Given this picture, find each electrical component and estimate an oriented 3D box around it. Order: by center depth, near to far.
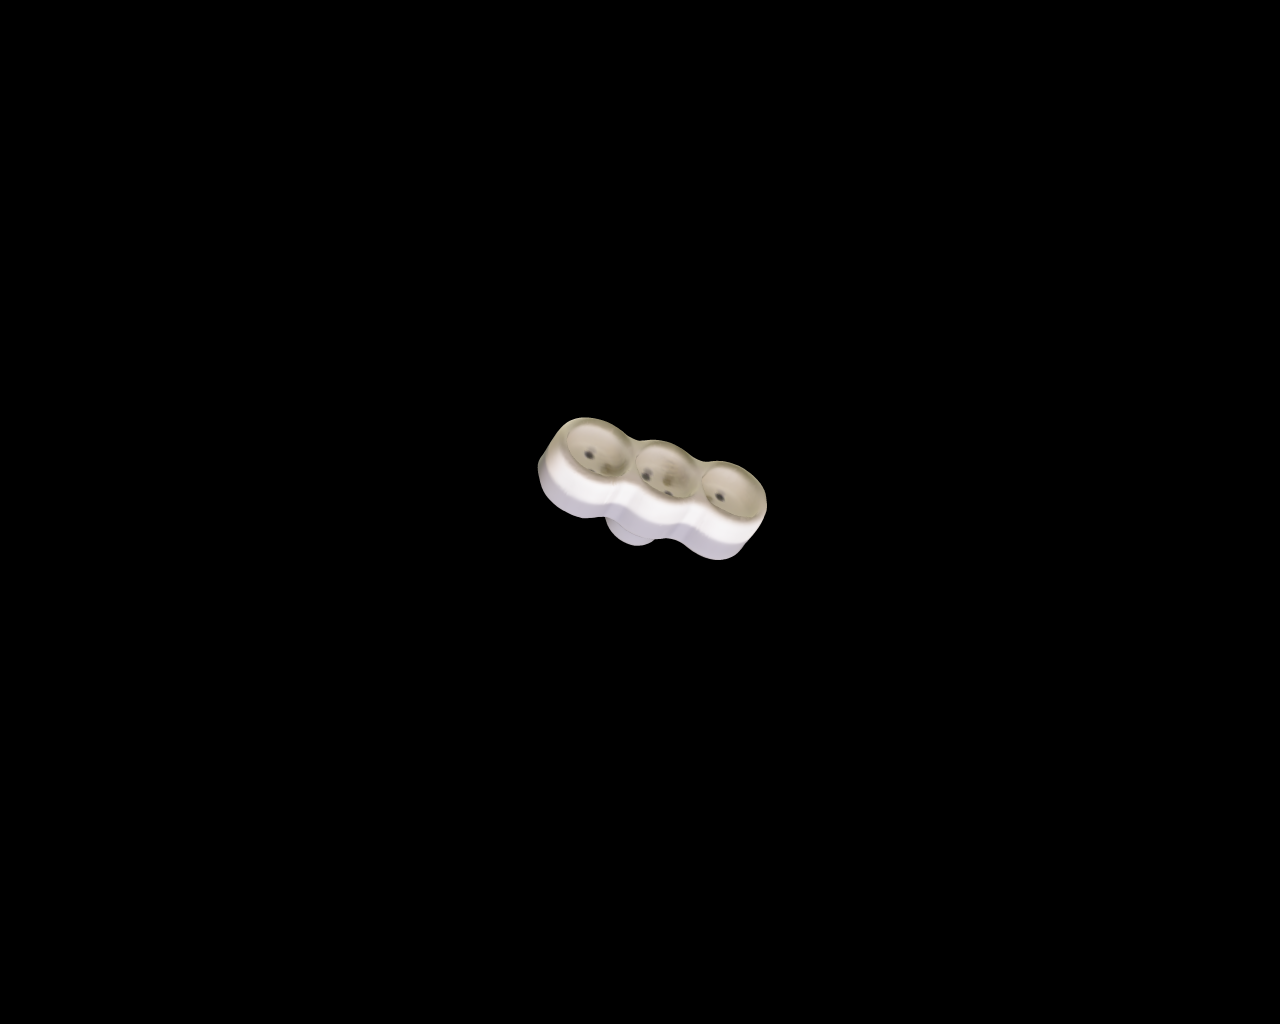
[{"bbox_3d":[0.001,-0.003,0.650,0.138,0.052,0.073,18,-44,-19],"label":"electrical component"}]
